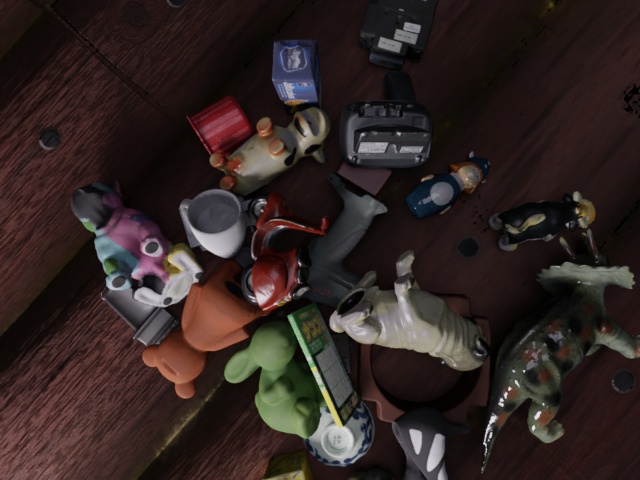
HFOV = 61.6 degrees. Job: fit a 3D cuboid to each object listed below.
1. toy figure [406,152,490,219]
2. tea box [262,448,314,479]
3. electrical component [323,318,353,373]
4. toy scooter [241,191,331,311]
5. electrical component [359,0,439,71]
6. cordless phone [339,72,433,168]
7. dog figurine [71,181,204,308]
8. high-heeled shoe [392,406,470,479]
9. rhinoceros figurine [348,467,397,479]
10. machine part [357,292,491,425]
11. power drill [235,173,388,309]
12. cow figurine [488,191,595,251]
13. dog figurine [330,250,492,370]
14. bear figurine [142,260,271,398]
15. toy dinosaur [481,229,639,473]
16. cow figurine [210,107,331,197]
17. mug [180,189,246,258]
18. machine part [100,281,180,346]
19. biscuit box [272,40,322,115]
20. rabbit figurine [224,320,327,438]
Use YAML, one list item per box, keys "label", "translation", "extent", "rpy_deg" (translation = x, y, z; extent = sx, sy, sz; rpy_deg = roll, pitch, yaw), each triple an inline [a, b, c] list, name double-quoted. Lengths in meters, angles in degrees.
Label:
- label: "toy figure"
  translation: [0.218, -0.089, 0.885]
  extent: [0.154, 0.058, 0.064]
  rpy_deg: [-31, 125, -2]
- label: "tea box"
  translation: [-0.033, 0.432, 0.842]
  extent: [0.068, 0.098, 0.169]
  rpy_deg: [-16, 88, 1]
- label: "electrical component"
  translation: [0.023, 0.176, 0.892]
  extent: [0.063, 0.021, 0.094]
  rpy_deg: [-7, 86, 1]
- label: "toy scooter"
  translation: [-0.047, 0.015, 0.804]
  extent: [0.135, 0.075, 0.183]
  rpy_deg: [-2, 82, 25]
- label: "electrical component"
  translation: [0.129, -0.358, 0.900]
  extent: [0.115, 0.058, 0.134]
  rpy_deg: [19, 88, 4]
- label: "cordless phone"
  translation: [0.101, -0.207, 0.862]
  extent: [0.147, 0.088, 0.184]
  rpy_deg: [-1, 60, -7]
- label: "dog figurine"
  translation: [-0.308, -0.006, 0.878]
  extent: [0.108, 0.191, 0.219]
  rpy_deg: [-47, 53, 2]
- label: "high-heeled shoe"
  translation: [0.134, 0.351, 0.801]
  extent: [0.145, 0.086, 0.248]
  rpy_deg: [9, 111, -29]
- label: "rhinoceros figurine"
  translation: [0.067, 0.454, 0.838]
  extent: [0.073, 0.112, 0.190]
  rpy_deg: [11, 75, 18]
- label: "machine part"
  translation: [0.161, 0.183, 0.856]
  extent: [0.201, 0.087, 0.201]
  rpy_deg: [2, 86, 2]
- label: "power drill"
  translation: [-0.002, -0.003, 0.869]
  extent: [0.232, 0.086, 0.207]
  rpy_deg: [29, 88, 10]
- label: "cow figurine"
  translation: [0.365, -0.037, 0.856]
  extent: [0.167, 0.098, 0.068]
  rpy_deg: [-16, 80, 1]
- label: "dog figurine"
  translation: [0.131, 0.136, 0.777]
  extent: [0.172, 0.121, 0.190]
  rpy_deg: [-30, 106, 33]
- label: "bear figurine"
  translation: [-0.181, 0.146, 0.868]
  extent: [0.120, 0.132, 0.195]
  rpy_deg: [39, 107, 6]
- label: "toy dinosaur"
  translation: [0.342, 0.160, 0.806]
  extent: [0.405, 0.131, 0.192]
  rpy_deg: [-46, 107, -8]
- label: "cow figurine"
  translation: [-0.065, -0.140, 0.865]
  extent: [0.195, 0.127, 0.085]
  rpy_deg: [-35, 72, 10]
- label: "mug"
  translation: [-0.166, -0.020, 0.840]
  extent: [0.110, 0.107, 0.081]
  rpy_deg: [17, 61, 14]
- label: "machine part"
  translation: [-0.308, 0.117, 0.898]
  extent: [0.139, 0.039, 0.084]
  rpy_deg: [42, 94, 2]
- label: "biscuit box"
  translation: [-0.032, -0.243, 0.825]
  extent: [0.063, 0.202, 0.059]
  rpy_deg: [1, 89, 3]
- label: "rabbit figurine"
  translation: [-0.062, 0.195, 0.840]
  extent: [0.159, 0.121, 0.170]
  rpy_deg: [3, 115, 35]
